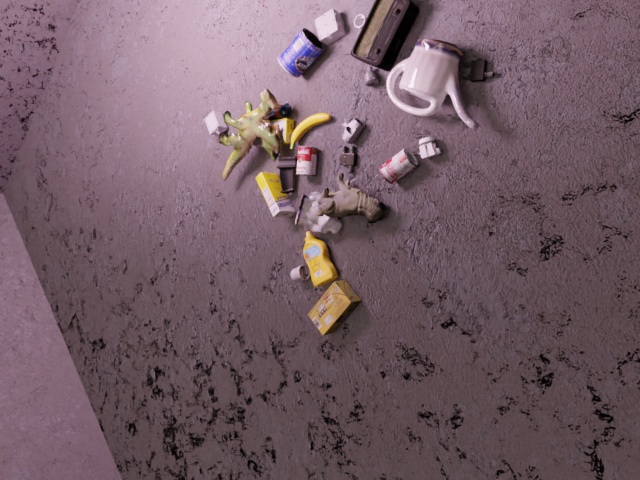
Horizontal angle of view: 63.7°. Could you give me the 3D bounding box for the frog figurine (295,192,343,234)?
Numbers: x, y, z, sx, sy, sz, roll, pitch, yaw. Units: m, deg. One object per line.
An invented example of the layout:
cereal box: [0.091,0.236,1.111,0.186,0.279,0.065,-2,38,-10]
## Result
frog figurine: [0.005,-0.089,1.775,0.159,0.123,0.137,18,93,1]

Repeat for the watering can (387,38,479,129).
watering can: [0.346,-0.459,1.496,0.351,0.104,0.222,32,107,36]

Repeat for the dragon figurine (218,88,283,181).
dragon figurine: [-0.246,-0.371,1.919,0.245,0.123,0.403,29,118,29]
